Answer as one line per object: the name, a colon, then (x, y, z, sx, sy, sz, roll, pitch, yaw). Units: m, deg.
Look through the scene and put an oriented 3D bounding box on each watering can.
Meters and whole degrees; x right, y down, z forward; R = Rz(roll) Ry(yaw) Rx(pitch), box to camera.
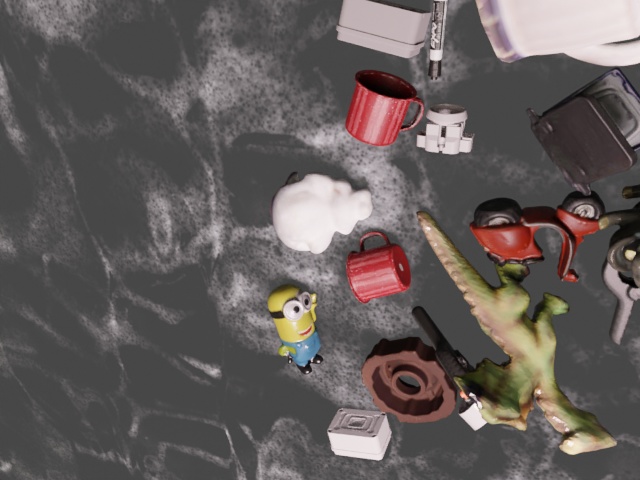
watering can: (0.265, -0.295, 0.535, 0.224, 0.106, 0.343, 0, 156, 37)

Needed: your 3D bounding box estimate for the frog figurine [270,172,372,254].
frog figurine: (0.003, -0.043, 0.853, 0.160, 0.123, 0.136, 12, 101, 33)

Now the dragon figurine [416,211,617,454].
dragon figurine: (0.262, 0.149, 0.753, 0.410, 0.248, 0.120, 40, 130, 0)
